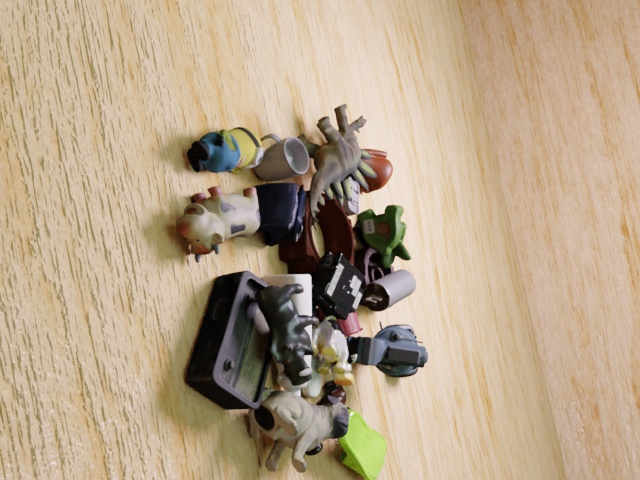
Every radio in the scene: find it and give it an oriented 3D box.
[{"bbox_3d":[-0.148,0.175,0.971,0.131,0.073,0.229,46,42,-40],"label":"radio"}]

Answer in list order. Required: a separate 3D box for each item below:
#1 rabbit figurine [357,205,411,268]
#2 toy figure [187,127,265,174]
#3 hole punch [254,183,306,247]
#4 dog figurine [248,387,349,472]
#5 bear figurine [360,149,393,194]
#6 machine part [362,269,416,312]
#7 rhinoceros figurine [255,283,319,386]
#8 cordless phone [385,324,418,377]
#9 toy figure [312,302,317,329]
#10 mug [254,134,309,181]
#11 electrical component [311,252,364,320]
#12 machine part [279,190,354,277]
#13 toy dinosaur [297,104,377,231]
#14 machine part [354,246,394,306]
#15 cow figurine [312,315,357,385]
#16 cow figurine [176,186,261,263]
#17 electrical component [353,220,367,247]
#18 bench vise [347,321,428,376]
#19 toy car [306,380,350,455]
[{"bbox_3d":[0.192,-0.013,1.433,0.170,0.121,0.159,7,65,-68],"label":"rabbit figurine"},{"bbox_3d":[-0.180,-0.177,1.048,0.180,0.082,0.089,-16,94,-55],"label":"toy figure"},{"bbox_3d":[-0.095,-0.060,1.109,0.092,0.116,0.142,34,51,-36],"label":"hole punch"},{"bbox_3d":[-0.032,0.328,1.033,0.190,0.121,0.172,-26,106,-51],"label":"dog figurine"},{"bbox_3d":[0.099,-0.215,1.477,0.196,0.132,0.120,27,89,-15],"label":"bear figurine"},{"bbox_3d":[0.180,0.127,1.381,0.243,0.079,0.079,-17,93,-55],"label":"machine part"},{"bbox_3d":[-0.057,0.169,0.980,0.112,0.073,0.190,-30,104,-58],"label":"rhinoceros figurine"},{"bbox_3d":[0.248,0.315,1.535,0.184,0.089,0.146,27,55,-63],"label":"cordless phone"},{"bbox_3d":[-0.036,0.169,1.162,0.064,0.058,0.154,27,62,-43],"label":"toy figure"},{"bbox_3d":[-0.096,-0.172,1.147,0.109,0.107,0.081,43,45,-34],"label":"mug"},{"bbox_3d":[0.038,0.105,1.161,0.134,0.058,0.115,47,62,-42],"label":"electrical component"},{"bbox_3d":[-0.003,-0.004,1.247,0.201,0.087,0.201,21,62,-50],"label":"machine part"},{"bbox_3d":[0.038,-0.187,1.259,0.198,0.105,0.471,51,39,-12],"label":"toy dinosaur"},{"bbox_3d":[0.144,0.103,1.457,0.179,0.056,0.179,26,57,-49],"label":"machine part"},{"bbox_3d":[0.033,0.242,1.165,0.098,0.068,0.167,-72,148,-41],"label":"cow figurine"},{"bbox_3d":[-0.185,-0.032,0.989,0.195,0.085,0.127,-9,80,-58],"label":"cow figurine"},{"bbox_3d":[0.146,-0.016,1.509,0.119,0.048,0.075,54,40,-31],"label":"electrical component"},{"bbox_3d":[0.146,0.271,1.325,0.240,0.224,0.128,54,32,-83],"label":"bench vise"},{"bbox_3d":[0.013,0.378,1.165,0.202,0.053,0.089,-26,98,-55],"label":"toy car"}]
